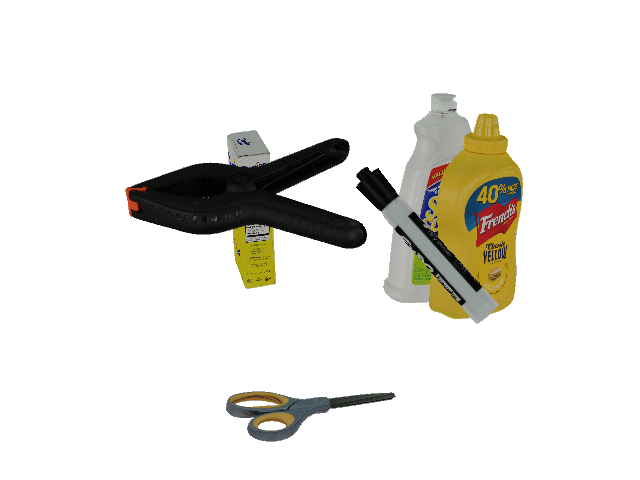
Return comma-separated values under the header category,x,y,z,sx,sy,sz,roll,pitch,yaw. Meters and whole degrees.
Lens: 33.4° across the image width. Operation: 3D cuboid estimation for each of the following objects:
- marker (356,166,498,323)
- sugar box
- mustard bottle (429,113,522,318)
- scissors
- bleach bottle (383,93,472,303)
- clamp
category,x,y,z,sx,sy,sz,roll,pitch,yaw
marker,0.065,0.001,0.672,0.020,0.121,0.020,-40,-5,-5
sugar box,-0.087,-0.039,1.327,0.048,0.176,0.093,-9,24,-11
mustard bottle,0.152,-0.026,1.023,0.096,0.192,0.058,-11,21,-36
scissors,-0.004,0.194,1.194,0.201,0.016,0.096,3,23,-11
bleach bottle,0.135,-0.053,1.303,0.102,0.251,0.068,-3,17,-17
clamp,-0.063,-0.045,0.942,0.210,0.036,0.164,0,32,3
